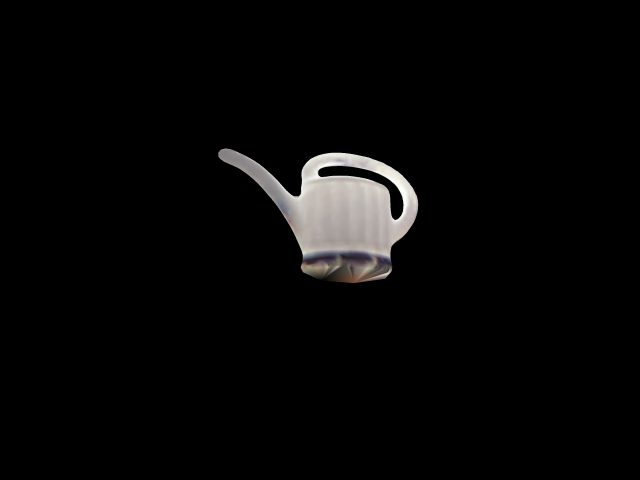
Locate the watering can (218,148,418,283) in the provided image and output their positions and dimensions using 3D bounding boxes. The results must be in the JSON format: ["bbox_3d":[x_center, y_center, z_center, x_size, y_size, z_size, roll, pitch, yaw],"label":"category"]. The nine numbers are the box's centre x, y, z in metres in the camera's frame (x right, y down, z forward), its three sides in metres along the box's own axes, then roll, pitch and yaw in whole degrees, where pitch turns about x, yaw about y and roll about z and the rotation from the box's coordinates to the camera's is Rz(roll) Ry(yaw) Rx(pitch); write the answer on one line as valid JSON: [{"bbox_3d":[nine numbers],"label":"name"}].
[{"bbox_3d":[0.003,-0.043,0.850,0.347,0.228,0.102,4,-18,-15],"label":"watering can"}]
